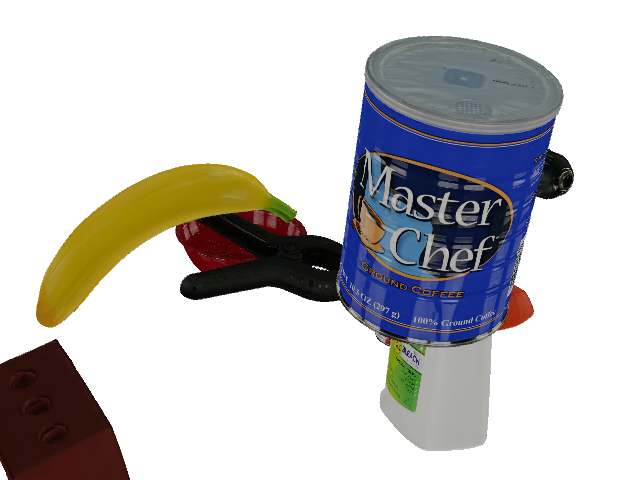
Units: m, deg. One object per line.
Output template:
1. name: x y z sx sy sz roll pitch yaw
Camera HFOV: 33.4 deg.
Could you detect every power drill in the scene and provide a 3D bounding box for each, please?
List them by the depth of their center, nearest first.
1. power drill: 0.159 -0.016 0.983 0.057 0.188 0.185 -17 27 -28

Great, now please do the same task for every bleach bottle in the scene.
1. bleach bottle: 0.092 0.024 0.799 0.068 0.251 0.103 -2 16 -17

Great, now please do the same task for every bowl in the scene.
1. bowl: -0.099 0.011 1.317 0.162 0.055 0.162 3 26 -2

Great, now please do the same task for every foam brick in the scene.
1. foam brick: -0.138 0.100 0.542 0.053 0.051 0.078 -25 42 -22

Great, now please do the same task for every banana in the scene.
1. banana: -0.119 -0.005 0.732 0.198 0.069 0.037 -23 9 6

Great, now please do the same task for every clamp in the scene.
1. clamp: -0.040 0.026 1.060 0.210 0.036 0.164 14 31 -2

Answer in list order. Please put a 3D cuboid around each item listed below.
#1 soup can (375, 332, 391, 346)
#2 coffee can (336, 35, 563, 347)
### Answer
1. soup can: 0.100 0.073 1.304 0.068 0.102 0.068 0 31 0
2. coffee can: 0.067 -0.027 0.587 0.102 0.140 0.103 5 34 -3
